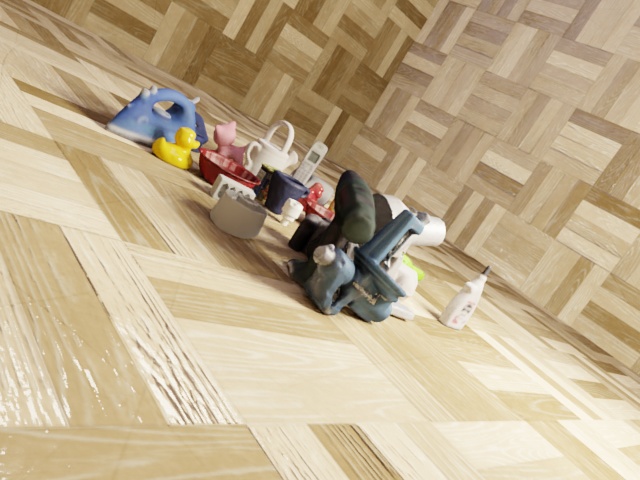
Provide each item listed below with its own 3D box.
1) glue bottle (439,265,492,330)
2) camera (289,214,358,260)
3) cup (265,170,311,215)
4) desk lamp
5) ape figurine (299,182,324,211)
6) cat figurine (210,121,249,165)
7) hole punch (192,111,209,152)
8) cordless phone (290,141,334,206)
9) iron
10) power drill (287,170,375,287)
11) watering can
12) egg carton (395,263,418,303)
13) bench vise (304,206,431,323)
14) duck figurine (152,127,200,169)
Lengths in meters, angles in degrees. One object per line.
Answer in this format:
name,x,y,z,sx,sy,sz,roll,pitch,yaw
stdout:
glue bottle,0.351,0.131,1.347,0.078,0.173,0.037,20,16,-46
camera,0.011,0.004,1.173,0.143,0.101,0.137,34,11,9
cup,-0.085,-0.108,1.412,0.118,0.095,0.091,21,16,-44
desk lamp,0.144,0.028,1.134,0.204,0.213,0.117,23,14,-37
ape figurine,-0.022,-0.123,1.653,0.076,0.092,0.078,34,11,11
cat figurine,-0.255,-0.275,1.615,0.128,0.117,0.067,25,13,-30
hole punch,-0.351,-0.298,1.528,0.109,0.091,0.100,19,17,-49
cordless phone,-0.009,-0.202,1.783,0.147,0.185,0.094,32,11,2
iron,-0.371,-0.291,1.316,0.118,0.141,0.259,35,12,16
power drill,0.026,-0.016,1.025,0.076,0.208,0.229,28,12,-17
watering can,-0.135,-0.243,1.601,0.100,0.194,0.173,35,12,15
egg carton,0.169,0.089,1.312,0.107,0.069,0.150,32,11,2
bench vise,0.092,0.036,0.950,0.121,0.219,0.208,38,13,30
duck figurine,-0.314,-0.213,1.275,0.077,0.086,0.105,40,14,37
